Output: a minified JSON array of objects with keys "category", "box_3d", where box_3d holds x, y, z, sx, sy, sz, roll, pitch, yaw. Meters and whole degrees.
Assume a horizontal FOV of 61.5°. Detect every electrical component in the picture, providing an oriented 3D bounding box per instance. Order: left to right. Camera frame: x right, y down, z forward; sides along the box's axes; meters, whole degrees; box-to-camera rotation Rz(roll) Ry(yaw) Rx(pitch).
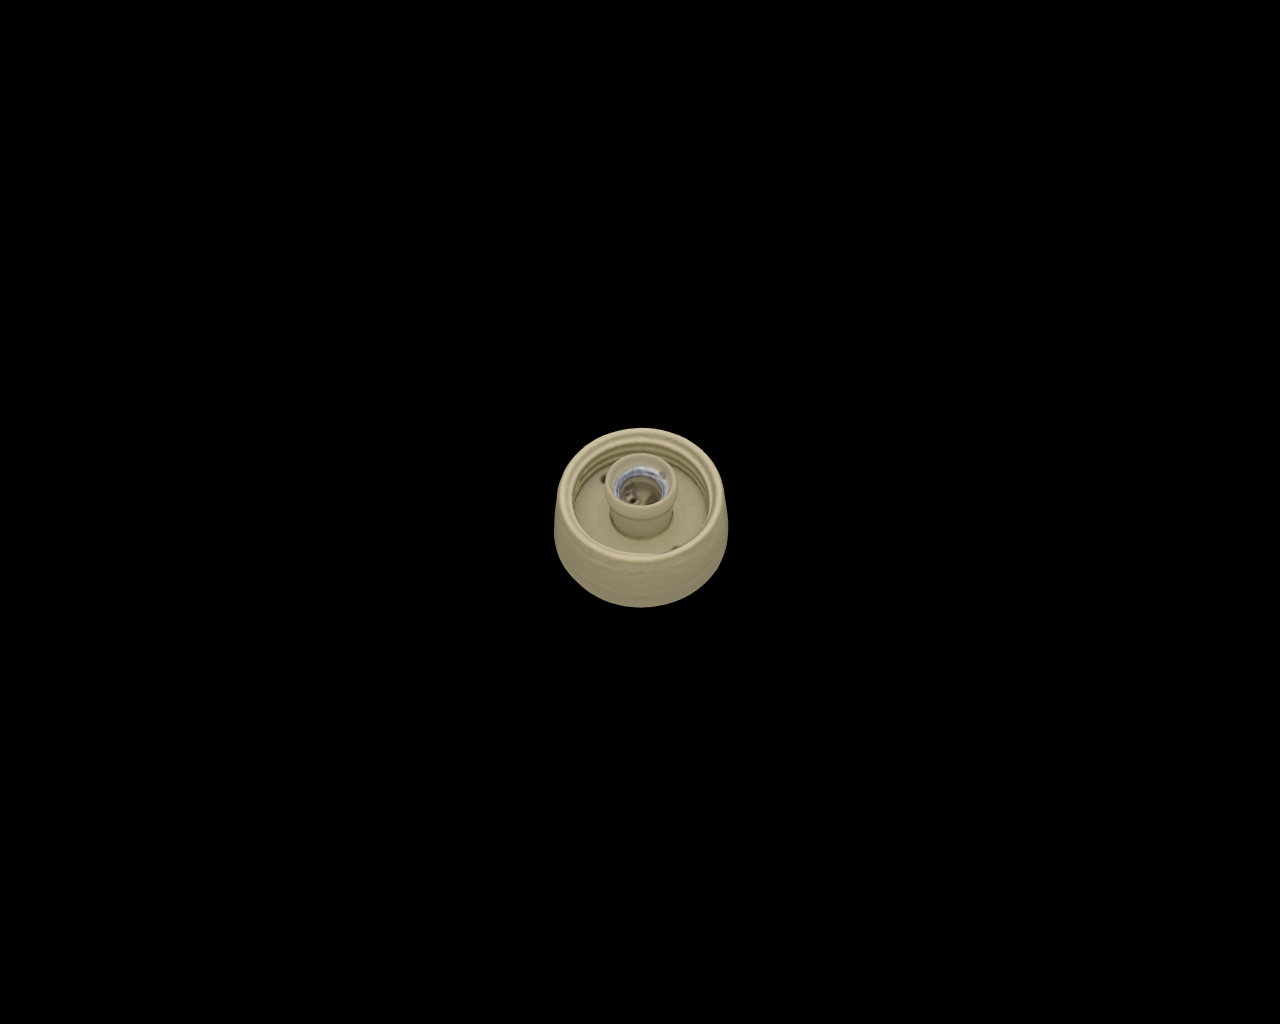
[{"category":"electrical component","box_3d":[0.001,-0.003,0.650,0.108,0.108,0.060,0,-34,0]}]
